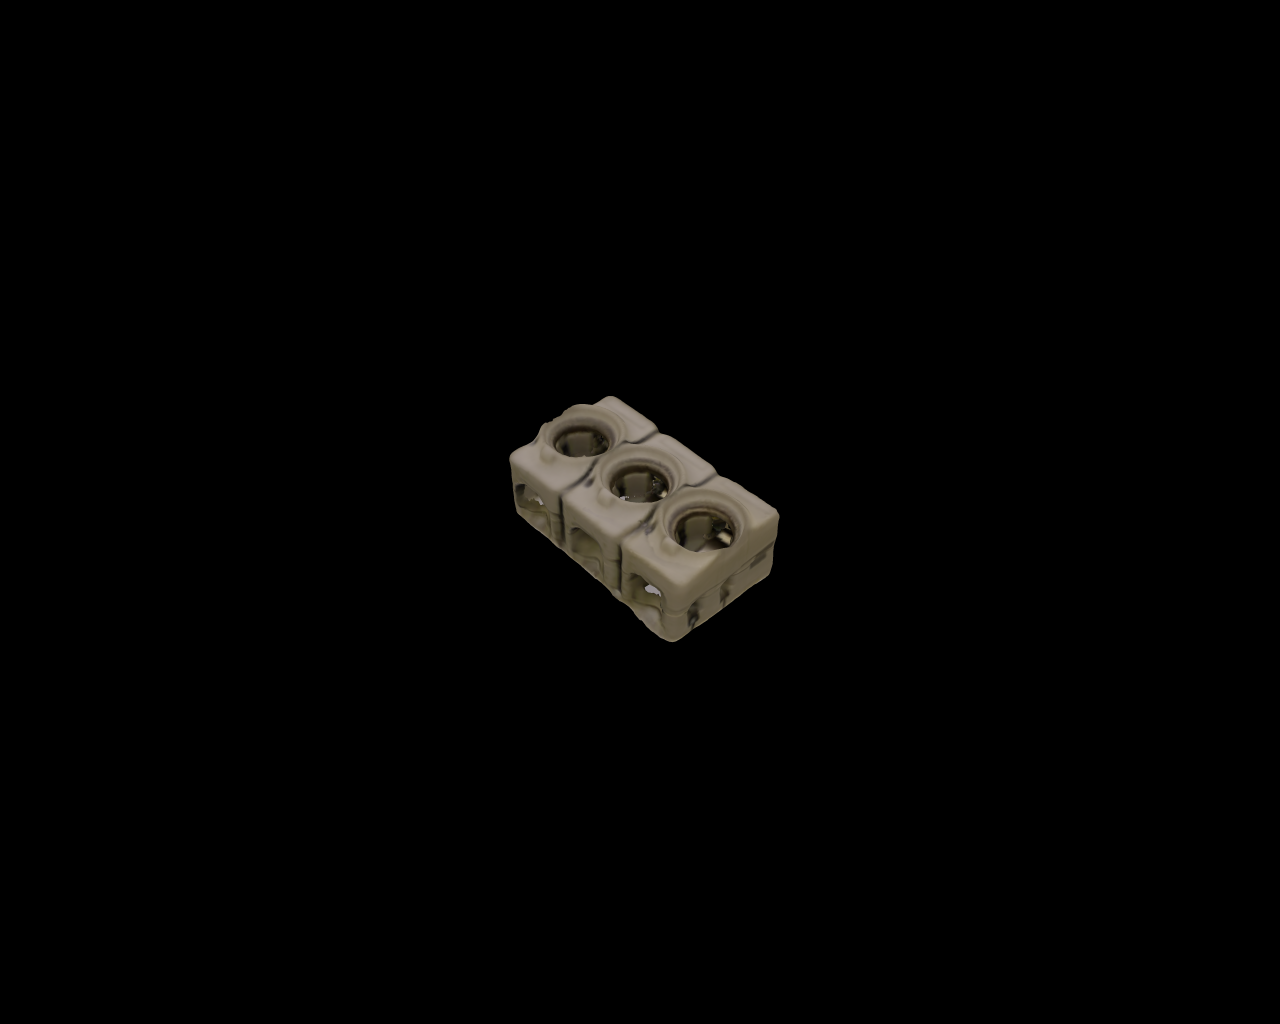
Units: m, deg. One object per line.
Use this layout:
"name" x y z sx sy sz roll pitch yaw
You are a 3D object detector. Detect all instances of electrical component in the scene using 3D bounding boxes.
"electrical component" 0.001 -0.003 0.650 0.090 0.061 0.150 -33 54 -29
